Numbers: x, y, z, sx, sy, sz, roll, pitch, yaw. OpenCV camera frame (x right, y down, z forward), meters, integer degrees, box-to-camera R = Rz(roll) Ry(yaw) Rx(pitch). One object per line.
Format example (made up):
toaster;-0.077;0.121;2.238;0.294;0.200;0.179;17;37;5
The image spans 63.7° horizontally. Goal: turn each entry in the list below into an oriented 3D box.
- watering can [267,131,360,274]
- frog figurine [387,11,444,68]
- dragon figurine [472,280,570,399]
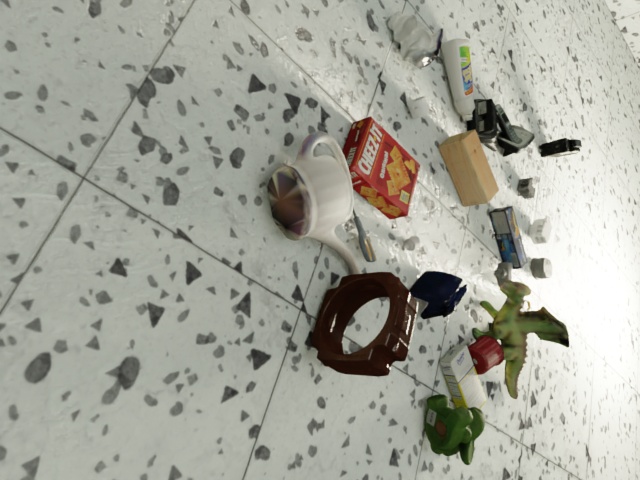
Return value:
watering can;0.003;-0.055;1.102;0.227;0.104;0.345;-21;105;-46
frog figurine;0.259;-0.565;1.458;0.159;0.121;0.139;20;74;0
dragon figurine;0.592;0.287;1.487;0.124;0.241;0.407;-39;107;-45
